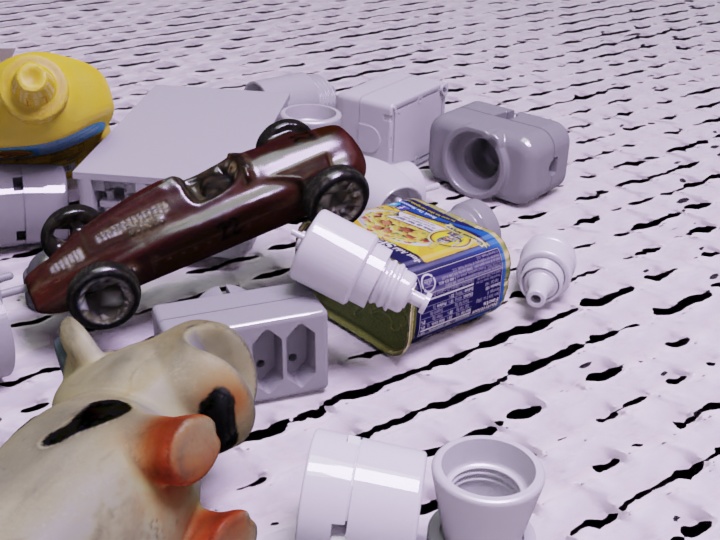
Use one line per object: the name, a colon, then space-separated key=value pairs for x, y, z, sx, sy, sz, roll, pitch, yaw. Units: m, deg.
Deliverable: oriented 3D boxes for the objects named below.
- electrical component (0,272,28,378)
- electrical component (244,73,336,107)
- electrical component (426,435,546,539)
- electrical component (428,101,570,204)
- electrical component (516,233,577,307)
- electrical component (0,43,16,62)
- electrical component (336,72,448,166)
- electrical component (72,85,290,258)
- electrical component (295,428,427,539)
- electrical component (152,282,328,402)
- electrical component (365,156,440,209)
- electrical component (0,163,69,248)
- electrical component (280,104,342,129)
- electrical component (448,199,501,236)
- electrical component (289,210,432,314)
electrical component: x=-0.220 y=0.015 z=0.588 sx=0.074 sy=0.052 sz=0.138 roll=-18 pitch=33 yaw=-38
electrical component: x=-0.056 y=-0.148 z=0.933 sx=0.081 sy=0.043 sz=0.043 roll=-18 pitch=33 yaw=-34
electrical component: x=0.049 y=0.101 z=0.433 sx=0.045 sy=0.055 sz=0.045 roll=2 pitch=27 yaw=-1
electrical component: x=0.101 y=-0.088 z=0.813 sx=0.095 sy=0.053 sz=0.059 roll=22 pitch=33 yaw=34
electrical component: x=0.112 y=0.003 z=0.655 sx=0.035 sy=0.035 sz=0.061 roll=9 pitch=30 yaw=14
electrical component: x=-0.291 y=-0.111 z=0.707 sx=0.060 sy=0.105 sz=0.186 roll=24 pitch=7 yaw=-12
electrical component: x=0.026 y=-0.120 z=0.862 sx=0.061 sy=0.061 sz=0.096 roll=19 pitch=31 yaw=30
electrical component: x=-0.117 y=-0.071 z=0.758 sx=0.105 sy=0.060 sz=0.186 roll=4 pitch=27 yaw=5
electrical component: x=0.001 y=0.096 z=0.443 sx=0.047 sy=0.055 sz=0.055 roll=8 pitch=27 yaw=4
electrical component: x=-0.068 y=0.032 z=0.571 sx=0.083 sy=0.047 sz=0.075 roll=-9 pitch=27 yaw=-19
electrical component: x=0.019 y=-0.054 z=0.752 sx=0.079 sy=0.043 sz=0.077 roll=-17 pitch=32 yaw=-32
electrical component: x=-0.217 y=-0.043 z=0.704 sx=0.047 sy=0.055 sz=0.055 roll=-4 pitch=27 yaw=-20
electrical component: x=-0.036 y=-0.083 z=0.780 sx=0.044 sy=0.065 sz=0.044 roll=2 pitch=26 yaw=-1
electrical component: x=0.061 y=-0.020 z=0.694 sx=0.046 sy=0.040 sz=0.040 roll=-23 pitch=36 yaw=-30
electrical component: x=0.000 y=0.000 z=0.556 sx=0.078 sy=0.040 sz=0.040 roll=27 pitch=30 yaw=2
